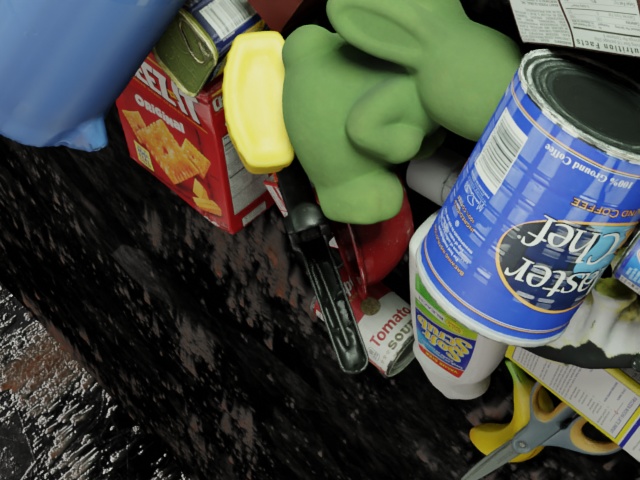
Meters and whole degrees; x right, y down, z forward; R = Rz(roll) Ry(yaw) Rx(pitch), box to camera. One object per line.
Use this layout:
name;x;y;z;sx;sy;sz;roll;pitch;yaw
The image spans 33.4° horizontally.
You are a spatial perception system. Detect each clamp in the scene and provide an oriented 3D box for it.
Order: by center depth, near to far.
clamp;-0.006;0.001;0.882;0.210;0.036;0.164;-111;4;-59

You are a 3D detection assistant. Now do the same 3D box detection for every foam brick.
foam brick;-0.018;-0.190;0.749;0.053;0.051;0.078;51;158;-3

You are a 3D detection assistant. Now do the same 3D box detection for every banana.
banana;0.182;0.172;0.993;0.198;0.037;0.070;99;149;-59

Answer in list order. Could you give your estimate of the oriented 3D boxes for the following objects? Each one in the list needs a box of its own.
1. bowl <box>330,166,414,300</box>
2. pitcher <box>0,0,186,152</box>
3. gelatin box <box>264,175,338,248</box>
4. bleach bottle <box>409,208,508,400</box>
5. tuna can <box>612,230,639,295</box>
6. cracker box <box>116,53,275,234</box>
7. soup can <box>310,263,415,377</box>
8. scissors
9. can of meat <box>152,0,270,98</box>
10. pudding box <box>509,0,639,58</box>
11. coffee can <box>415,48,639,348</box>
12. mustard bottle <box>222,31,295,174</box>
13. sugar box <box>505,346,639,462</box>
bowl;0.034;-0.037;0.848;0.162;0.055;0.162;162;90;-87
pitcher;-0.179;-0.181;0.776;0.149;0.145;0.243;19;152;-26
gelatin box;-0.006;-0.032;1.011;0.089;0.030;0.073;14;140;56
bleach bottle;0.125;0.076;0.906;0.103;0.068;0.251;37;157;25
tuna can;0.202;-0.005;0.596;0.034;0.086;0.086;38;156;15
cracker box;-0.129;-0.124;1.031;0.164;0.072;0.214;37;155;25
soup can;0.050;0.075;1.030;0.102;0.068;0.068;40;156;19
scissors;0.196;0.180;0.920;0.096;0.016;0.202;32;134;13
can of meat;-0.080;-0.170;0.849;0.057;0.083;0.102;50;158;-2
pudding box;0.134;-0.152;0.550;0.090;0.039;0.113;20;147;47
coffee can;0.129;-0.023;0.612;0.103;0.102;0.140;40;128;20
mustard bottle;-0.046;-0.100;0.831;0.191;0.058;0.096;-163;65;-85
sugar box;0.226;0.109;0.794;0.176;0.048;0.093;37;155;18
